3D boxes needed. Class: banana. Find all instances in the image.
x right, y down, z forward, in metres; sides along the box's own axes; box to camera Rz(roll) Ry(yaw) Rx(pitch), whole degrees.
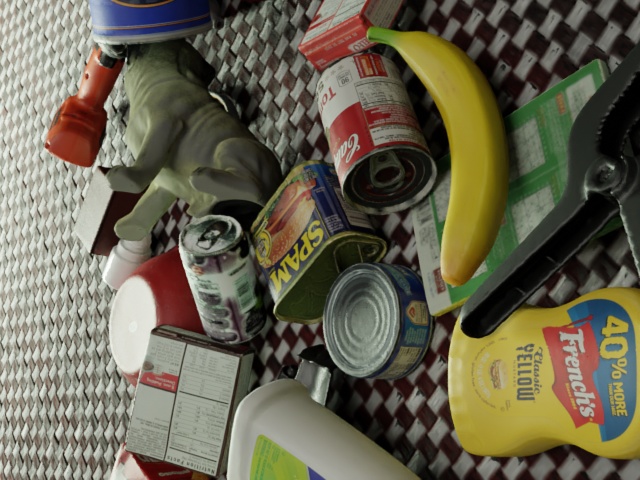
[{"bbox_3d":[0.089,-0.065,0.703,0.070,0.037,0.198,-19,65,9],"label":"banana"}]

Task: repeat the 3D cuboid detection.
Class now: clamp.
[{"bbox_3d":[0.161,-0.024,0.601,0.165,0.036,0.210,-2,65,51],"label":"clamp"}]

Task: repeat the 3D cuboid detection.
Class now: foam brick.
[{"bbox_3d":[-0.206,-0.028,1.079,0.053,0.051,0.078,45,118,46],"label":"foam brick"}]

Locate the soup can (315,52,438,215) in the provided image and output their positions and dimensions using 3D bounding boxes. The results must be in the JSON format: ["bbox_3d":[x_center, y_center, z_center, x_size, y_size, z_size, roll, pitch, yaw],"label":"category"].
[{"bbox_3d":[0.038,-0.078,0.766,0.069,0.068,0.102,-48,41,35],"label":"soup can"}]

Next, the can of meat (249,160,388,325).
[{"bbox_3d":[-0.005,0.001,0.827,0.102,0.057,0.084,-51,46,32],"label":"can of meat"}]

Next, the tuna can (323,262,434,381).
[{"bbox_3d":[0.041,0.059,0.778,0.086,0.033,0.086,-11,76,49],"label":"tuna can"}]

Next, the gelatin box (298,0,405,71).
[{"bbox_3d":[0.031,-0.175,0.803,0.073,0.030,0.089,-17,40,49],"label":"gelatin box"}]

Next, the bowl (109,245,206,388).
[{"bbox_3d":[-0.150,0.080,0.991,0.162,0.055,0.162,-11,76,50],"label":"bowl"}]

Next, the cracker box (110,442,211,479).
[{"bbox_3d":[-0.127,0.299,0.912,0.214,0.071,0.164,40,114,47],"label":"cracker box"}]

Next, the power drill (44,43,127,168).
[{"bbox_3d":[-0.215,-0.168,1.064,0.188,0.057,0.184,-59,16,26],"label":"power drill"}]

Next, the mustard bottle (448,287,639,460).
[{"bbox_3d":[0.160,0.077,0.611,0.192,0.058,0.096,-12,71,49],"label":"mustard bottle"}]

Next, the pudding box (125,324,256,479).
[{"bbox_3d":[-0.111,0.137,0.914,0.090,0.039,0.113,13,97,13],"label":"pudding box"}]

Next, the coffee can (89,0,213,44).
[{"bbox_3d":[-0.148,-0.242,0.892,0.103,0.102,0.140,19,121,50],"label":"coffee can"}]

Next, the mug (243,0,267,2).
[{"bbox_3d":[-0.061,-0.269,0.897,0.093,0.117,0.081,-26,56,18],"label":"mug"}]

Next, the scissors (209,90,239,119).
[{"bbox_3d":[-0.142,-0.115,1.042,0.202,0.016,0.096,22,99,50],"label":"scissors"}]

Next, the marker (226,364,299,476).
[{"bbox_3d":[-0.045,0.152,0.879,0.020,0.020,0.121,49,121,43],"label":"marker"}]

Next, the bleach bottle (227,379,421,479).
[{"bbox_3d":[0.046,0.190,0.703,0.251,0.067,0.103,26,118,37],"label":"bleach bottle"}]
